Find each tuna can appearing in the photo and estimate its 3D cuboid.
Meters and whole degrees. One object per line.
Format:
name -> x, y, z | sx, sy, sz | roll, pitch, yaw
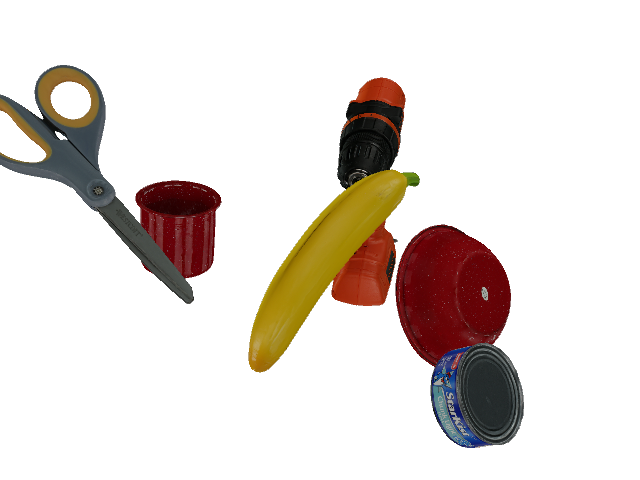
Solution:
tuna can -> 0.132, 0.131, 0.901 | 0.085, 0.086, 0.034 | 0, -14, -44

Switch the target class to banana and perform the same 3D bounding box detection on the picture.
banana -> 0.007, 0.015, 0.794 | 0.037, 0.198, 0.069 | 37, -7, 36

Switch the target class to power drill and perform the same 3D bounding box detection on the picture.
power drill -> 0.044, -0.036, 0.980 | 0.057, 0.188, 0.184 | 9, 32, 8

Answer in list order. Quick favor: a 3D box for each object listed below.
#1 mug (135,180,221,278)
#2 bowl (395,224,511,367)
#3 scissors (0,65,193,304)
mug -> -0.165, -0.015, 1.184 | 0.093, 0.081, 0.117 | -16, 34, -36
bowl -> 0.157, 0.060, 1.159 | 0.161, 0.162, 0.055 | 0, -7, -41
scissors -> -0.137, -0.047, 0.696 | 0.202, 0.096, 0.016 | 32, -25, 11
